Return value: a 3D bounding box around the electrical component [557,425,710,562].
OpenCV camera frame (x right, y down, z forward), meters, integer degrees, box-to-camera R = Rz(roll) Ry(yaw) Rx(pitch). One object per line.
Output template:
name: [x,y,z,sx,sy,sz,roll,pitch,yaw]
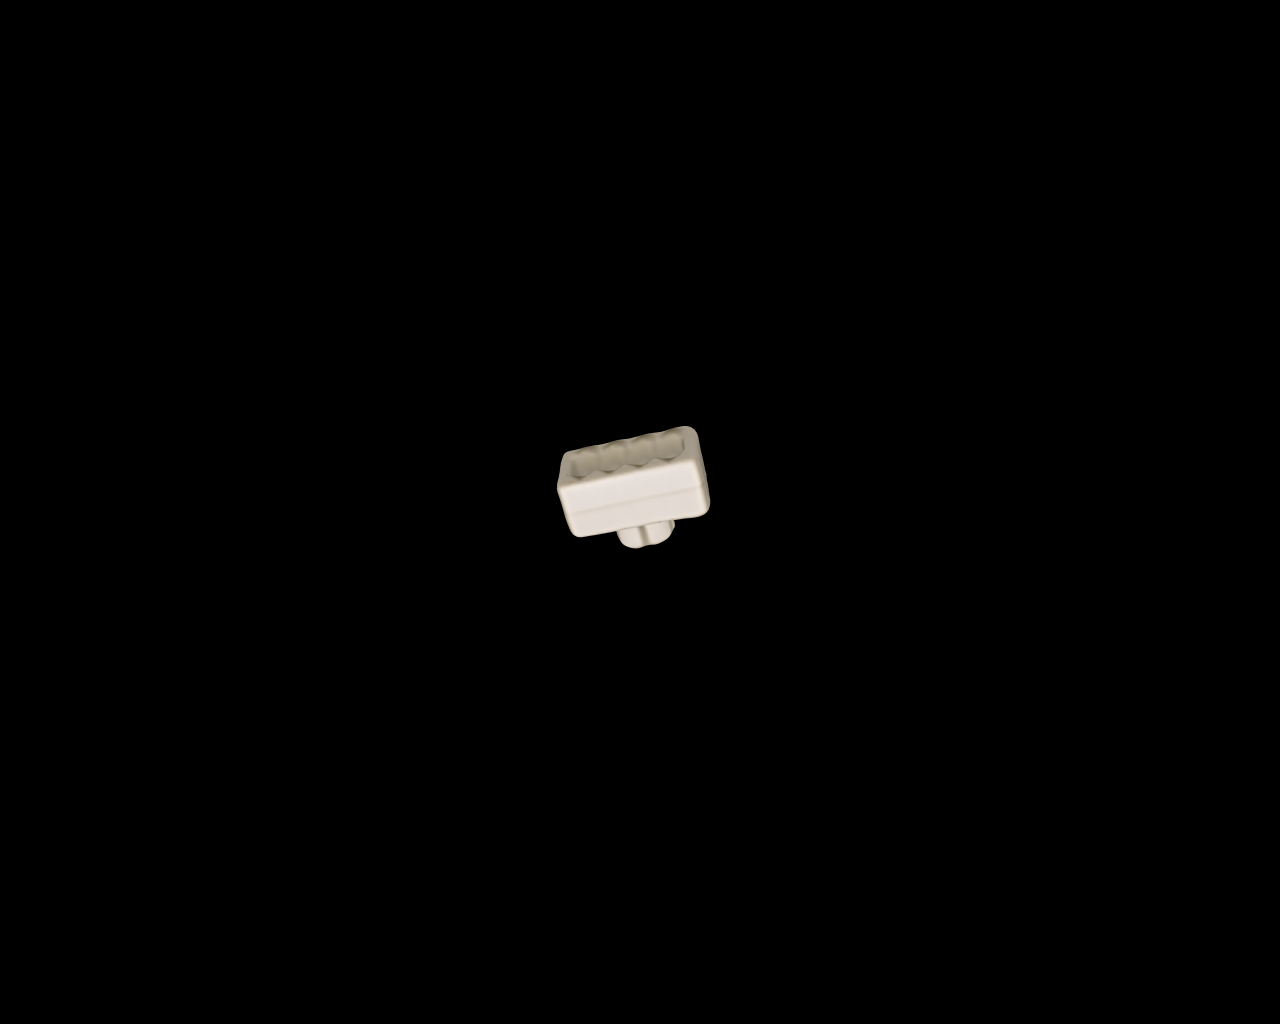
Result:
electrical component: [0.001,-0.003,0.650,0.083,0.075,0.047,-11,30,7]
